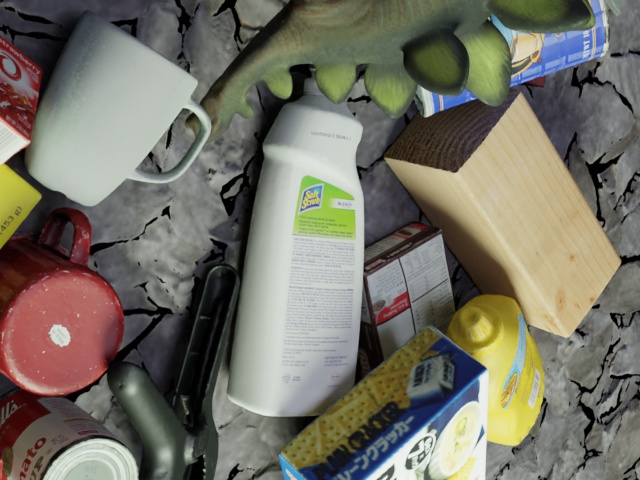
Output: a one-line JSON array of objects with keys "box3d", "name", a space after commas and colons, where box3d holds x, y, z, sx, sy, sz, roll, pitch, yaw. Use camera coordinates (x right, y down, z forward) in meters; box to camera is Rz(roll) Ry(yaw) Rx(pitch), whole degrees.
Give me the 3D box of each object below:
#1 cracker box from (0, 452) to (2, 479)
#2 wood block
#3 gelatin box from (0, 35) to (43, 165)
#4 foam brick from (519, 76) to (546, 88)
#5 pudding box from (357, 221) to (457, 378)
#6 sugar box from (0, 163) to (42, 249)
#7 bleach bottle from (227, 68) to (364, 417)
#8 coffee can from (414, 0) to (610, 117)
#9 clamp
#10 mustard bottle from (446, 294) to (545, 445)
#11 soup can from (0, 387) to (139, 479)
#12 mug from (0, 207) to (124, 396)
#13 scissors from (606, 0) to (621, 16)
[{"box3d": [-0.299, 0.201, 0.616, 0.213, 0.072, 0.164, 2, 100, -36], "name": "cracker box"}, {"box3d": [0.156, -0.024, 0.886, 0.090, 0.091, 0.206, -51, 125, -16], "name": "wood block"}, {"box3d": [-0.204, -0.098, 0.613, 0.030, 0.073, 0.089, -31, 129, 21], "name": "gelatin box"}, {"box3d": [0.155, -0.169, 0.875, 0.051, 0.053, 0.078, 4, 100, -37], "name": "foam brick"}, {"box3d": [0.067, 0.054, 0.872, 0.089, 0.039, 0.113, -28, 119, -31], "name": "pudding box"}, {"box3d": [-0.255, -0.047, 0.605, 0.176, 0.048, 0.093, 45, 73, -36], "name": "sugar box"}, {"box3d": [-0.005, 0.001, 0.792, 0.102, 0.068, 0.251, 4, 96, -40], "name": "bleach bottle"}, {"box3d": [0.127, -0.161, 0.787, 0.140, 0.103, 0.103, -19, 115, 2], "name": "coffee can"}, {"box3d": [-0.102, 0.136, 0.733, 0.164, 0.036, 0.210, -37, 135, -65], "name": "clamp"}, {"box3d": [0.143, 0.099, 0.880, 0.191, 0.058, 0.096, 54, 49, -58], "name": "mustard bottle"}, {"box3d": [-0.167, 0.140, 0.679, 0.068, 0.102, 0.068, -10, 107, -34], "name": "soup can"}, {"box3d": [-0.170, 0.037, 0.665, 0.093, 0.082, 0.117, 23, 87, -38], "name": "mug"}, {"box3d": [0.225, -0.287, 0.920, 0.201, 0.016, 0.096, 31, 82, -37], "name": "scissors"}]
